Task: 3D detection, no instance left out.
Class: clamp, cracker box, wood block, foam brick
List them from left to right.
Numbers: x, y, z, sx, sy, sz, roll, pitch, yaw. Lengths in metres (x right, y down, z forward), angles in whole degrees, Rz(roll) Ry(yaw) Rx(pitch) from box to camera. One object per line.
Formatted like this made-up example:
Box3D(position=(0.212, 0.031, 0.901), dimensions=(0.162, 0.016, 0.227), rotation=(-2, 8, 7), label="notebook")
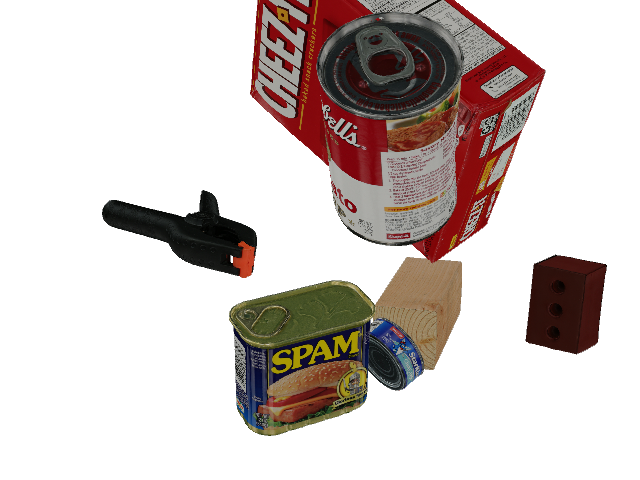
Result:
Box3D(position=(-0.107, -0.011, 0.986), dimensions=(0.172, 0.039, 0.120), rotation=(26, 33, 37), label="clamp")
Box3D(position=(0.042, -0.111, 0.769), dimensions=(0.072, 0.214, 0.164), rotation=(-34, -26, -28), label="cracker box")
Box3D(position=(0.145, 0.102, 1.558), dimensions=(0.091, 0.090, 0.205), rotation=(5, 20, 16), label="wood block")
Box3D(position=(0.225, 0.058, 0.978), dimensions=(0.053, 0.078, 0.051), rotation=(12, 17, 34), label="foam brick")

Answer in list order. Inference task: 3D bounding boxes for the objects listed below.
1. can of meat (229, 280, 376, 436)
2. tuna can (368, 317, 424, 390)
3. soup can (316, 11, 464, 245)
Box3D(position=(-0.013, 0.086, 0.773), dimensions=(0.102, 0.084, 0.057), rotation=(-13, 32, -22), label="can of meat")
Box3D(position=(0.081, 0.136, 1.272), dimensions=(0.033, 0.086, 0.086), rotation=(-36, 17, -25), label="tuna can")
Box3D(position=(0.036, -0.053, 0.531), dimensions=(0.068, 0.068, 0.102), rotation=(0, -36, 6), label="soup can")
